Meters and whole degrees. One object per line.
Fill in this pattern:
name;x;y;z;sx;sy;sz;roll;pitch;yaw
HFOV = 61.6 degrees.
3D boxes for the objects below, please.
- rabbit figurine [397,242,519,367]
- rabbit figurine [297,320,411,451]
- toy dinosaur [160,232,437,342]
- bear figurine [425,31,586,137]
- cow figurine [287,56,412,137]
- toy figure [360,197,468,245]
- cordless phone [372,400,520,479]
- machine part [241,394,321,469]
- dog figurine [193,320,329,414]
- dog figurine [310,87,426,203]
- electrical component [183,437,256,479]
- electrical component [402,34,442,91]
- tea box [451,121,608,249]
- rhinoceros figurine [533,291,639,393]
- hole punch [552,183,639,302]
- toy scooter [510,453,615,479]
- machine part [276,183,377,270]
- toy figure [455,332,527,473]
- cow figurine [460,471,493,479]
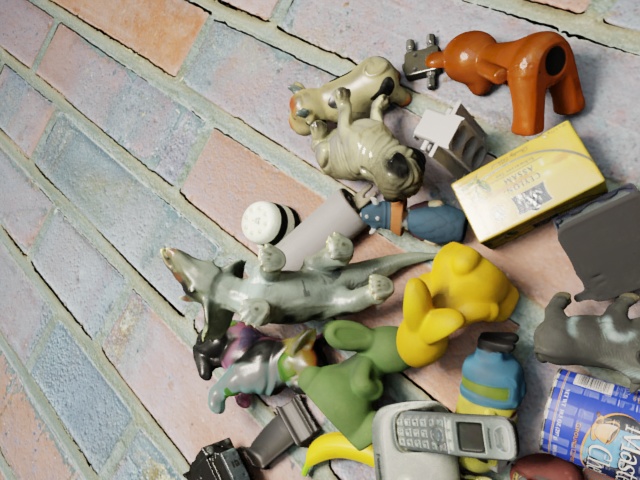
rabbit figurine;0.165;0.096;0.700;0.122;0.162;0.173;40;96;21
rabbit figurine;0.061;0.183;0.777;0.170;0.121;0.159;-42;88;-10
toy dinosaur;-0.026;0.073;0.801;0.192;0.405;0.131;141;126;-67
bear figurine;0.251;-0.229;0.756;0.196;0.120;0.131;24;138;57
cow figurine;0.034;-0.226;0.866;0.195;0.127;0.085;-24;65;22
toy figure;0.137;-0.029;0.793;0.155;0.057;0.064;11;84;20
cordless phone;0.156;0.267;0.641;0.184;0.088;0.146;-13;79;43
machine part;-0.064;0.318;0.868;0.139;0.039;0.084;-43;67;16
dog figurine;-0.084;0.179;0.872;0.219;0.108;0.192;-34;62;17
dog figurine;0.066;-0.108;0.802;0.172;0.121;0.191;112;146;-50
electrical component;-0.161;0.396;0.877;0.115;0.058;0.134;52;128;26
electrical component;0.163;-0.282;0.861;0.063;0.021;0.094;-6;78;30
tea box;0.278;-0.069;0.721;0.170;0.068;0.098;-31;65;22
rhinoceros figurine;0.343;0.116;0.605;0.191;0.112;0.073;4;118;27
hole punch;0.359;0.001;0.658;0.142;0.092;0.115;-28;98;21
toy scooter;0.296;0.297;0.596;0.184;0.135;0.075;9;87;34
machine part;-0.002;-0.003;0.872;0.243;0.079;0.079;-41;62;17
toy figure;0.214;0.207;0.690;0.089;0.082;0.180;9;100;53
cow figurine;0.233;0.357;0.665;0.168;0.068;0.098;12;81;32
